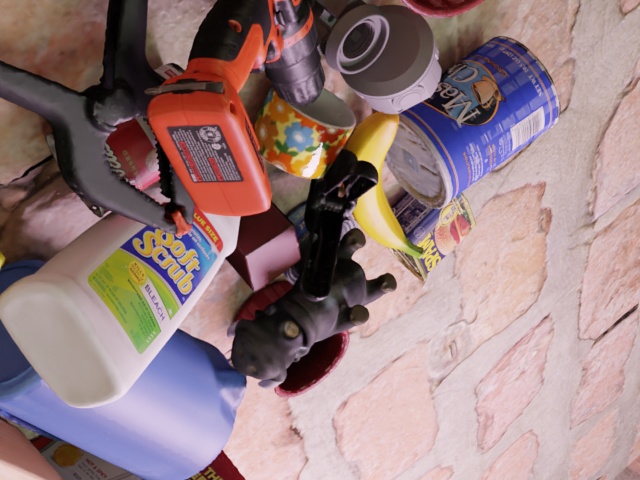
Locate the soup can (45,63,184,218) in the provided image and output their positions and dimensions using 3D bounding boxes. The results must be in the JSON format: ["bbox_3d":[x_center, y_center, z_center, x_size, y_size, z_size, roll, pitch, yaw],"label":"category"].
[{"bbox_3d":[-0.130,-0.071,0.746,0.102,0.069,0.068,-35,148,-18],"label":"soup can"}]

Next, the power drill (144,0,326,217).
[{"bbox_3d":[-0.047,-0.110,0.709,0.184,0.057,0.187,64,29,-48],"label":"power drill"}]

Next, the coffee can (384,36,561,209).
[{"bbox_3d":[0.135,-0.109,0.985,0.140,0.103,0.103,-35,148,-16],"label":"coffee can"}]

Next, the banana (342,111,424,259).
[{"bbox_3d":[0.053,-0.054,0.996,0.198,0.070,0.037,71,24,-50],"label":"banana"}]

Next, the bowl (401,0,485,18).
[{"bbox_3d":[0.093,-0.251,0.792,0.161,0.055,0.162,-24,134,-28],"label":"bowl"}]

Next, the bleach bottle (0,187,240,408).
[{"bbox_3d":[-0.123,0.007,0.775,0.068,0.102,0.250,-17,-157,31],"label":"bleach bottle"}]

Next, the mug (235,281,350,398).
[{"bbox_3d":[-0.023,0.093,1.061,0.117,0.082,0.093,-10,135,-44],"label":"mug"}]

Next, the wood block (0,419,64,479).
[{"bbox_3d":[-0.277,0.179,0.805,0.090,0.091,0.206,-45,158,-10],"label":"wood block"}]

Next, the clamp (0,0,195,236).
[{"bbox_3d":[-0.146,-0.085,0.670,0.164,0.036,0.210,-29,118,-17],"label":"clamp"}]

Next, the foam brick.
[{"bbox_3d":[-0.059,-0.008,0.898,0.051,0.078,0.053,-33,147,-17],"label":"foam brick"}]

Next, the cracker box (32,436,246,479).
[{"bbox_3d":[-0.188,0.242,0.961,0.213,0.164,0.072,-25,146,-30],"label":"cracker box"}]

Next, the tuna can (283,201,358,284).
[{"bbox_3d":[-0.007,0.001,1.016,0.086,0.034,0.086,-30,147,-23],"label":"tuna can"}]

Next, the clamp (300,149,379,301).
[{"bbox_3d":[0.008,-0.021,0.893,0.120,0.039,0.171,-63,-171,9],"label":"clamp"}]

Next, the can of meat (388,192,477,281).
[{"bbox_3d":[0.112,-0.017,1.118,0.084,0.057,0.102,-44,150,-6],"label":"can of meat"}]

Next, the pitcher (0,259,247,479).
[{"bbox_3d":[-0.185,0.110,0.858,0.149,0.145,0.242,-56,147,-7],"label":"pitcher"}]

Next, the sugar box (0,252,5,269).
[{"bbox_3d":[-0.282,-0.007,0.615,0.175,0.093,0.048,9,120,-55],"label":"sugar box"}]
